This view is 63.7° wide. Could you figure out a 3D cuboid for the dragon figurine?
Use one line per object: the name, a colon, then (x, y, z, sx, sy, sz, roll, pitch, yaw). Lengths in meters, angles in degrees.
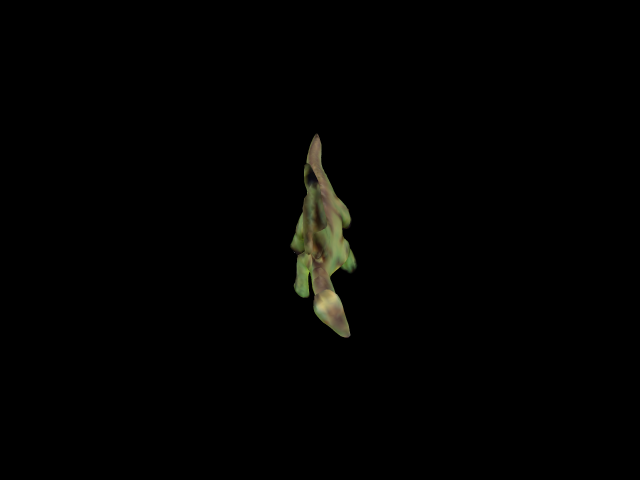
dragon figurine: (0.003, -0.043, 0.850, 0.122, 0.417, 0.239, -7, -19, -2)
